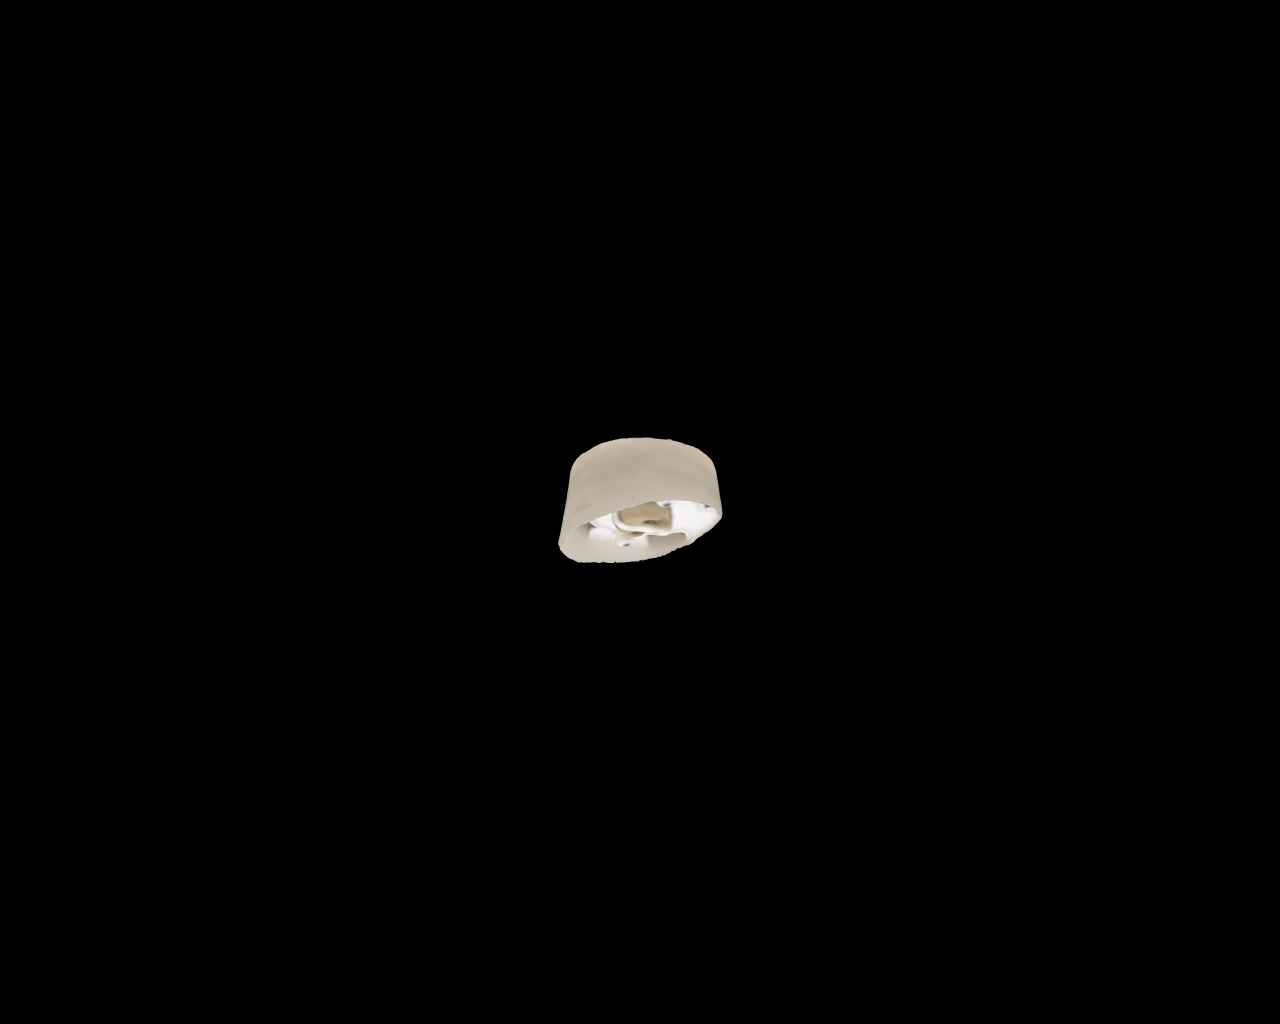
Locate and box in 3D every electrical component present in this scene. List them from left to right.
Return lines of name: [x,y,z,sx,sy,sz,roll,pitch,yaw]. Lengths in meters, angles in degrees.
electrical component: [0.001,-0.003,0.650,0.099,0.064,0.099,0,-27,0]
